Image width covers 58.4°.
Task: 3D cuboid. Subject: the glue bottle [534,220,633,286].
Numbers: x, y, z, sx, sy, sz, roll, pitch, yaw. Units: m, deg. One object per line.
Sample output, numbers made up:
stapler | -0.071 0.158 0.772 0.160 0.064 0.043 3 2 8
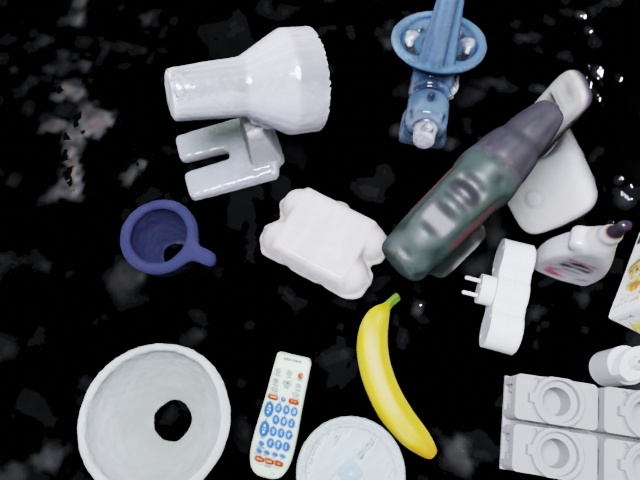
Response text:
glue bottle | 0.305 0.010 0.648 0.078 0.173 0.037 15 73 7

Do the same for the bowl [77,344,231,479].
bowl | -0.179 0.205 0.651 0.167 0.075 0.167 0 72 2

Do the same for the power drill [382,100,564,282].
power drill | 0.161 -0.036 0.648 0.230 0.208 0.075 -43 76 -11

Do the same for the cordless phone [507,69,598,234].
cordless phone | 0.279 -0.100 0.677 0.094 0.185 0.147 -20 73 -4

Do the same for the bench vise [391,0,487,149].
bench vise | 0.155 -0.223 0.702 0.121 0.220 0.207 -8 72 -1

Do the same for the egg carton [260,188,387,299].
egg carton | 0.007 0.003 0.713 0.150 0.069 0.107 27 75 10

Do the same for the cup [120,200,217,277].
cup | -0.173 0.013 0.701 0.117 0.095 0.092 22 74 8

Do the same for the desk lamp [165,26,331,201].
desk lamp | -0.090 -0.149 0.688 0.203 0.213 0.118 -17 72 -4
